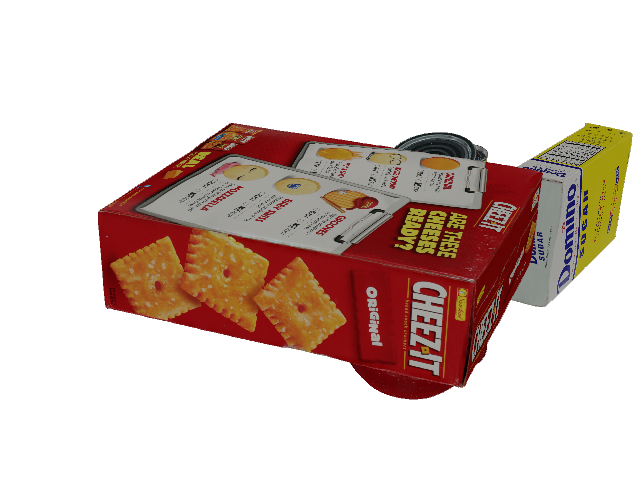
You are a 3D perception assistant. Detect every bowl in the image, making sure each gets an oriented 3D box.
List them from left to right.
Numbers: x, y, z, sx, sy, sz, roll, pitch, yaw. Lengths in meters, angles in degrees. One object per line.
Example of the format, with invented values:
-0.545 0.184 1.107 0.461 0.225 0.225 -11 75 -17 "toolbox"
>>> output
0.092 0.121 1.133 0.162 0.055 0.162 5 24 -3 "bowl"

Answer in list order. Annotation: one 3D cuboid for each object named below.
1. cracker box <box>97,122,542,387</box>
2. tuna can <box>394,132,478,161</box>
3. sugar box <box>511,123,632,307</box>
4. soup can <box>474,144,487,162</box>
0.005 0.000 0.623 0.214 0.072 0.164 11 27 20 "cracker box"
0.103 -0.064 0.980 0.086 0.034 0.086 -9 37 6 "tuna can"
0.181 -0.023 0.784 0.048 0.093 0.176 13 23 25 "sugar box"
0.165 -0.058 1.279 0.068 0.102 0.068 -2 27 1 "soup can"
